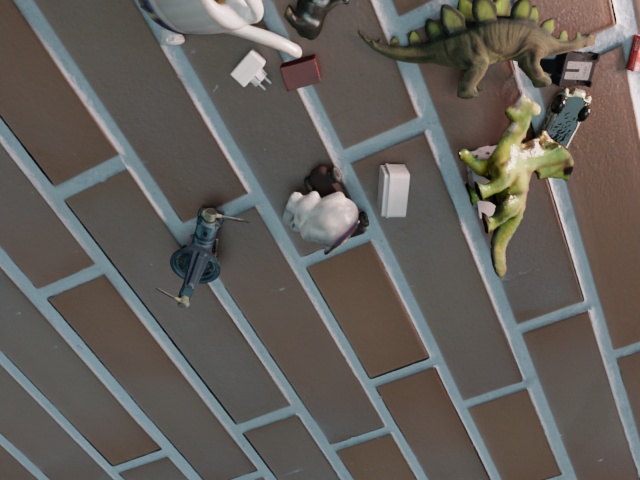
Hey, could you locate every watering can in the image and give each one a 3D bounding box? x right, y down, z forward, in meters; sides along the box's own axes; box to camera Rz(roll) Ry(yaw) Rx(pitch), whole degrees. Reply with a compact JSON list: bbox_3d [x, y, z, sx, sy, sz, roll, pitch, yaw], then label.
[{"bbox_3d":[-0.197,-0.438,0.994,0.225,0.105,0.344,8,-10,31],"label":"watering can"}]

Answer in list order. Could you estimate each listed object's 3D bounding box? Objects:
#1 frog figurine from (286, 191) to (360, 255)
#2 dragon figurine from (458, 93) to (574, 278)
[{"bbox_3d":[0.004,-0.059,1.163,0.159,0.137,0.123,44,4,-4],"label":"frog figurine"},{"bbox_3d":[0.445,-0.123,1.123,0.242,0.403,0.124,-23,28,2],"label":"dragon figurine"}]
